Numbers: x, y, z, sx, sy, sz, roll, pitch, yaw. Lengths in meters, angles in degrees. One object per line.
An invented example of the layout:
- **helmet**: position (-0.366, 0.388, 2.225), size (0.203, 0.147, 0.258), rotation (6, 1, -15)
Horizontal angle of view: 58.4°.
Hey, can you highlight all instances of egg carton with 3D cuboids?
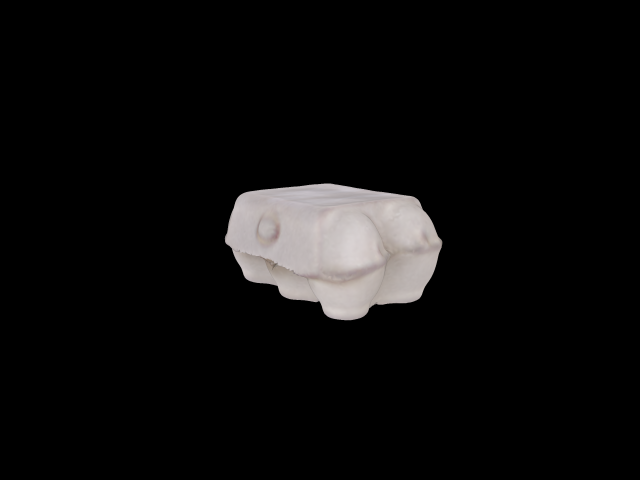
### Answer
- **egg carton**: position (0.004, 0.001, 0.400), size (0.107, 0.069, 0.149), rotation (-10, 17, -38)
